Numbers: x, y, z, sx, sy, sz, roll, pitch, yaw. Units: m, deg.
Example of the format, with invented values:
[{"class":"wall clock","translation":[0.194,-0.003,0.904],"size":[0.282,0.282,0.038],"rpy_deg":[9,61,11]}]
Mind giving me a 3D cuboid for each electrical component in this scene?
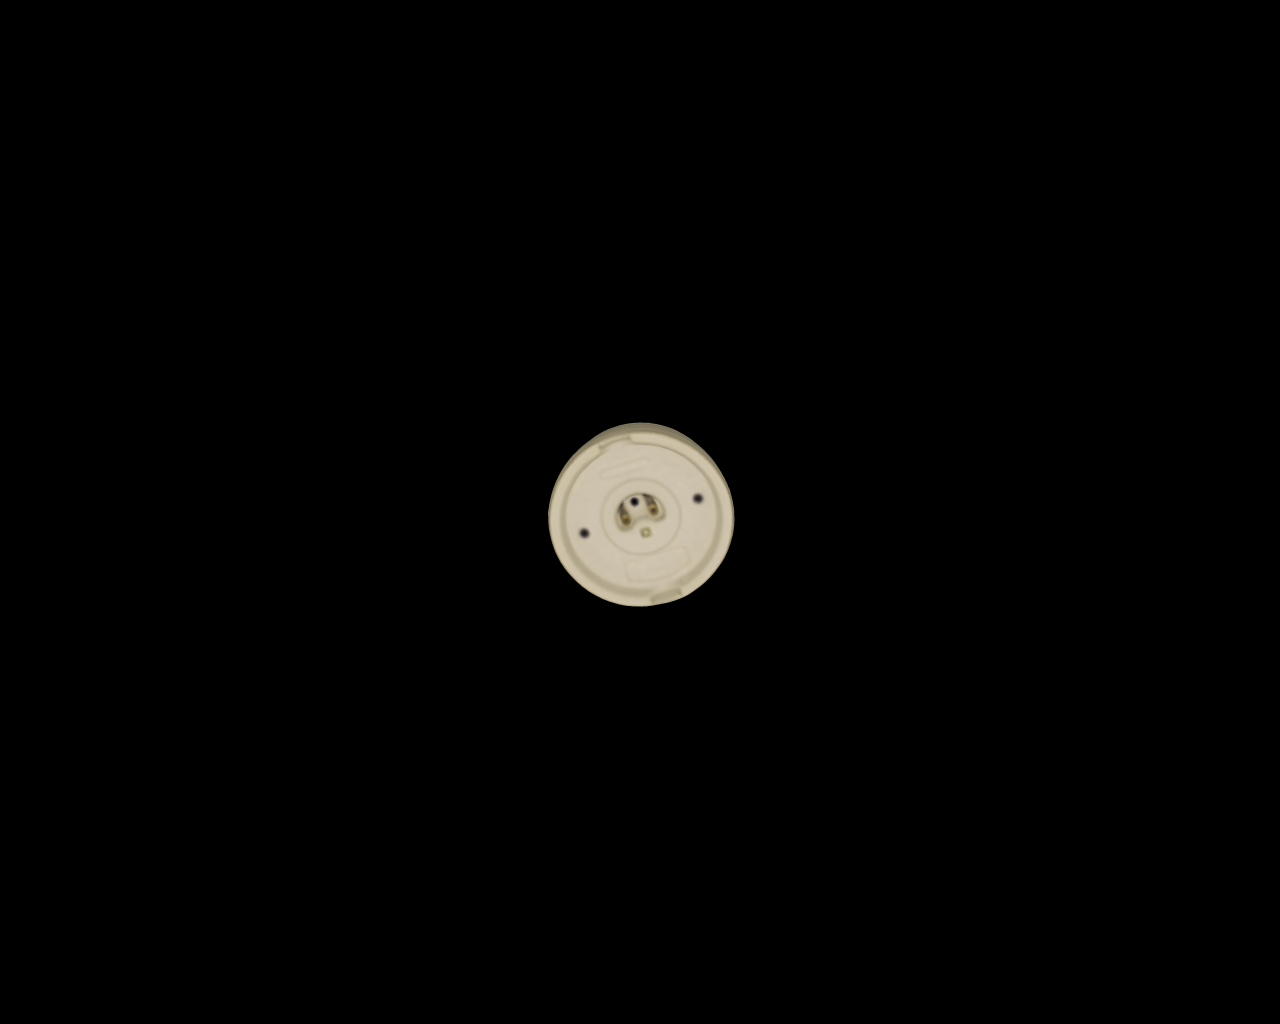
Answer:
[{"class":"electrical component","translation":[0.001,-0.003,0.650],"size":[0.108,0.108,0.060],"rpy_deg":[0,16,0]}]
